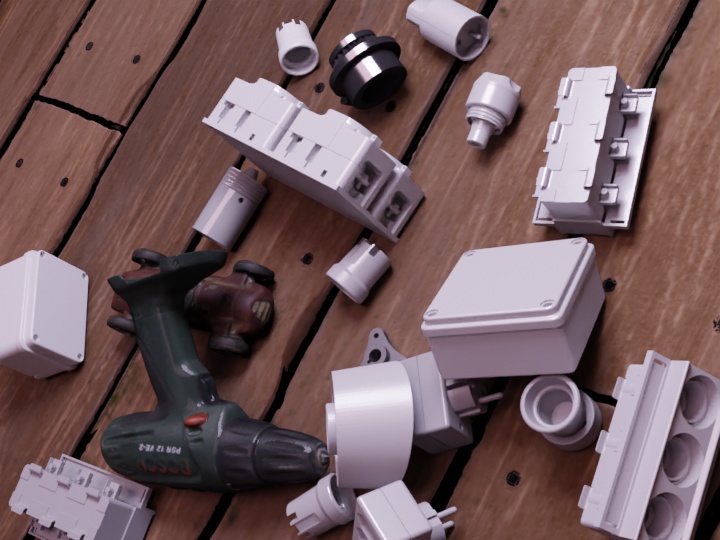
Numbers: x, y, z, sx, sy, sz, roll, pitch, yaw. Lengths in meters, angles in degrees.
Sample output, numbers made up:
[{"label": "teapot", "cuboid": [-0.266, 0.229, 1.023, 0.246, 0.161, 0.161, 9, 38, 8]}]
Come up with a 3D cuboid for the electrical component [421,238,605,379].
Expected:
[{"label": "electrical component", "cuboid": [0.117, 0.029, 0.806, 0.109, 0.056, 0.108, -6, 27, 30]}]

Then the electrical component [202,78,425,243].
[{"label": "electrical component", "cuboid": [-0.040, -0.105, 0.973, 0.186, 0.105, 0.060, 30, 84, 39]}]

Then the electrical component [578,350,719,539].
[{"label": "electrical component", "cuboid": [0.198, 0.126, 0.727, 0.063, 0.079, 0.121, -7, 59, 63]}]

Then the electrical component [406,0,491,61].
[{"label": "electrical component", "cuboid": [0.078, -0.230, 1.001, 0.043, 0.043, 0.081, -51, 51, 1]}]

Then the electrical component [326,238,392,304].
[{"label": "electrical component", "cuboid": [0.000, 0.000, 0.938, 0.046, 0.040, 0.040, -48, 51, -5]}]

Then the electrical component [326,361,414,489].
[{"label": "electrical component", "cuboid": [0.006, 0.121, 0.836, 0.064, 0.099, 0.099, -3, 61, -3]}]

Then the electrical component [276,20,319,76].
[{"label": "electrical component", "cuboid": [-0.065, -0.227, 1.095, 0.040, 0.040, 0.046, -30, 49, 17]}]

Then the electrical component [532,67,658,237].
[{"label": "electrical component", "cuboid": [0.182, -0.095, 0.854, 0.079, 0.063, 0.121, 4, 69, 34]}]

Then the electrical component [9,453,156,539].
[{"label": "electrical component", "cuboid": [-0.255, 0.216, 0.974, 0.121, 0.063, 0.078, 11, 73, 36]}]

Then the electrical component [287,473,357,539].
[{"label": "electrical component", "cuboid": [-0.030, 0.190, 0.860, 0.046, 0.040, 0.040, -34, 53, 20]}]

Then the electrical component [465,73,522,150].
[{"label": "electrical component", "cuboid": [0.111, -0.136, 0.933, 0.043, 0.043, 0.062, 15, 77, 37]}]

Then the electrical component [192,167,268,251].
[{"label": "electrical component", "cuboid": [-0.124, -0.064, 1.046, 0.043, 0.043, 0.081, 26, 82, 39]}]

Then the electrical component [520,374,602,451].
[{"label": "electrical component", "cuboid": [0.147, 0.104, 0.780, 0.045, 0.055, 0.045, -14, 60, 26]}]

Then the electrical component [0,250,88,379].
[{"label": "electrical component", "cuboid": [-0.325, 0.045, 1.097, 0.057, 0.078, 0.113, -21, 57, 26]}]

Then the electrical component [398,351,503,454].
[{"label": "electrical component", "cuboid": [0.075, 0.098, 0.834, 0.077, 0.047, 0.065, -19, 58, 24]}]

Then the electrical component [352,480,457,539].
[{"label": "electrical component", "cuboid": [0.038, 0.196, 0.797, 0.076, 0.083, 0.047, -18, 48, -22]}]
